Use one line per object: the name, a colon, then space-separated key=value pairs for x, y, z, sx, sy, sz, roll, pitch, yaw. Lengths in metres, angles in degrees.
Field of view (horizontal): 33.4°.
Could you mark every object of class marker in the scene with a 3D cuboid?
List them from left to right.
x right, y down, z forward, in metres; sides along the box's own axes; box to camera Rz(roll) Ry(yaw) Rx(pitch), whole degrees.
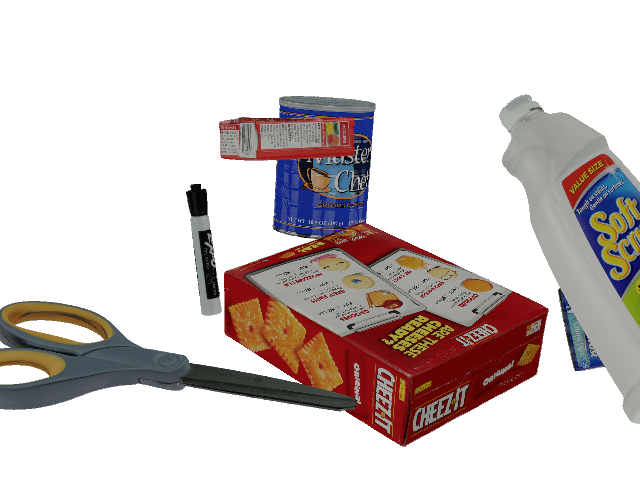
marker: x=-0.107 y=0.008 z=0.977 sx=0.020 sy=0.121 sz=0.020 roll=-6 pitch=11 yaw=1

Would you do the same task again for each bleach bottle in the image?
bleach bottle: x=0.199 y=-0.001 z=0.766 sx=0.102 sy=0.251 sz=0.068 roll=-21 pitch=-27 yaw=-17

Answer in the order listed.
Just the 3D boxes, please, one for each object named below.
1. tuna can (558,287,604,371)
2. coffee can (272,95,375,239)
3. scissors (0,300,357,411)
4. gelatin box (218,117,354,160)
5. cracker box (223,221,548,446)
tuna can: x=0.259 y=0.085 z=1.052 sx=0.034 sy=0.086 sz=0.086 roll=-12 pitch=-3 yaw=13
coffee can: x=0.003 y=-0.080 z=1.142 sx=0.103 sy=0.140 sz=0.103 roll=4 pitch=12 yaw=-1
scissors: x=-0.092 y=0.071 z=0.524 sx=0.202 sy=0.016 sz=0.096 roll=16 pitch=29 yaw=27
gelatin box: x=-0.026 y=-0.073 z=0.759 sx=0.073 sy=0.030 sz=0.089 roll=-4 pitch=7 yaw=-21
cracker box: x=0.049 y=0.068 z=0.873 sx=0.163 sy=0.072 sz=0.214 roll=-20 pitch=33 yaw=-38
